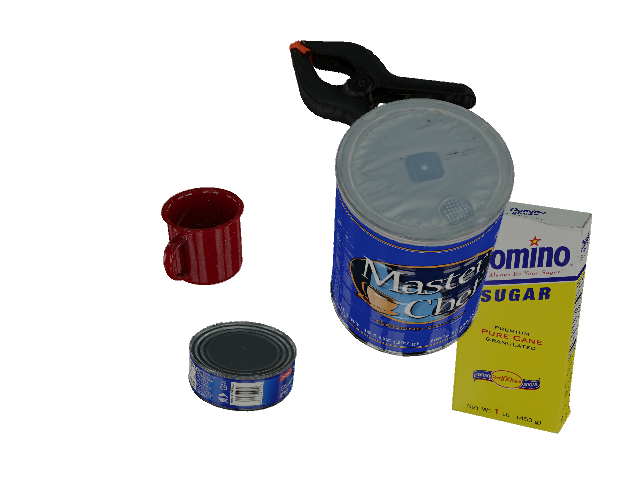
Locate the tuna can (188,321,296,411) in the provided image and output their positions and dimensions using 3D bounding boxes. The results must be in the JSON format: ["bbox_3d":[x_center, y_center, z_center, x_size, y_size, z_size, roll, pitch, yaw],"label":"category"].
[{"bbox_3d":[-0.063,0.100,0.854,0.086,0.034,0.086,4,25,-2],"label":"tuna can"}]

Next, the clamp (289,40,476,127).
[{"bbox_3d":[0.048,-0.131,0.939,0.120,0.172,0.039,-35,-25,-21],"label":"clamp"}]

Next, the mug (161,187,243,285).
[{"bbox_3d":[-0.138,0.003,1.212,0.093,0.081,0.117,16,38,24],"label":"mug"}]

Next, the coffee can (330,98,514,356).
[{"bbox_3d":[0.059,-0.005,0.667,0.103,0.103,0.140,0,-33,-1],"label":"coffee can"}]

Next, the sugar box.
[{"bbox_3d":[0.159,0.060,0.855,0.093,0.176,0.048,9,23,22],"label":"sugar box"}]
